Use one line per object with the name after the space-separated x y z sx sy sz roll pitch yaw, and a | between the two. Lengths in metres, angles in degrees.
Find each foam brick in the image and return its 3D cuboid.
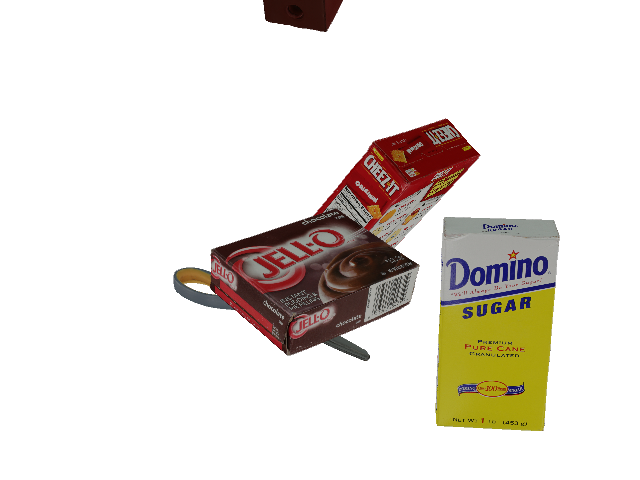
-0.013 -0.206 0.809 0.053 0.051 0.078 12 -35 14 | foam brick

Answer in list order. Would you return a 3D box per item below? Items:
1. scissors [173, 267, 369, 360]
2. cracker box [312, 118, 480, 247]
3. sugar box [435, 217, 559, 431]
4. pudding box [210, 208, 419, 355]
-0.030 0.052 0.904 0.202 0.016 0.096 16 27 24 | scissors
0.065 -0.039 1.252 0.163 0.072 0.214 -24 -21 -51 | cracker box
0.144 0.070 0.884 0.093 0.176 0.048 1 23 6 | sugar box
-0.005 0.025 0.721 0.113 0.039 0.090 -17 39 -36 | pudding box
